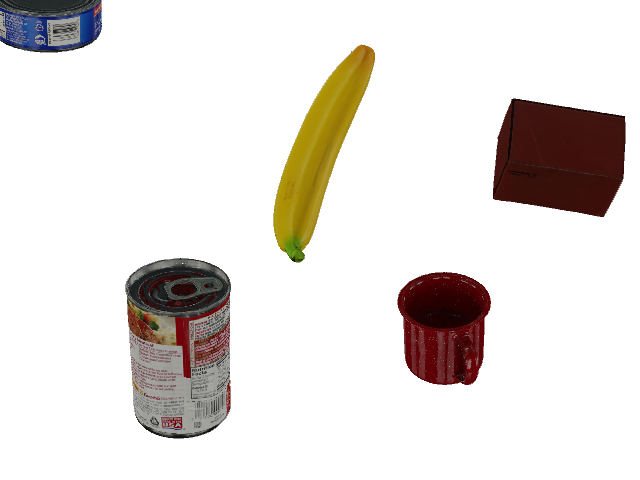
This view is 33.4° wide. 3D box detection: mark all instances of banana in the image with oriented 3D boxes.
[{"bbox_3d":[0.000,-0.066,0.875,0.037,0.197,0.070,27,-20,-30],"label":"banana"}]

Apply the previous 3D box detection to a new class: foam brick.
[{"bbox_3d":[0.160,-0.055,0.716,0.078,0.051,0.053,10,-28,2],"label":"foam brick"}]

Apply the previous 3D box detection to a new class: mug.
[{"bbox_3d":[0.130,0.099,1.079,0.093,0.081,0.117,-16,38,-15],"label":"mug"}]

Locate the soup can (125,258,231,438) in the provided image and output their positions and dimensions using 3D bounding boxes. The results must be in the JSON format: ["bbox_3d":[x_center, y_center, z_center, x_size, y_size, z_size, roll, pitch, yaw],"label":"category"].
[{"bbox_3d":[-0.093,0.073,0.714,0.068,0.102,0.068,2,29,-1],"label":"soup can"}]

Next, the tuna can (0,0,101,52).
[{"bbox_3d":[-0.212,-0.178,0.825,0.086,0.034,0.086,5,35,-4],"label":"tuna can"}]
